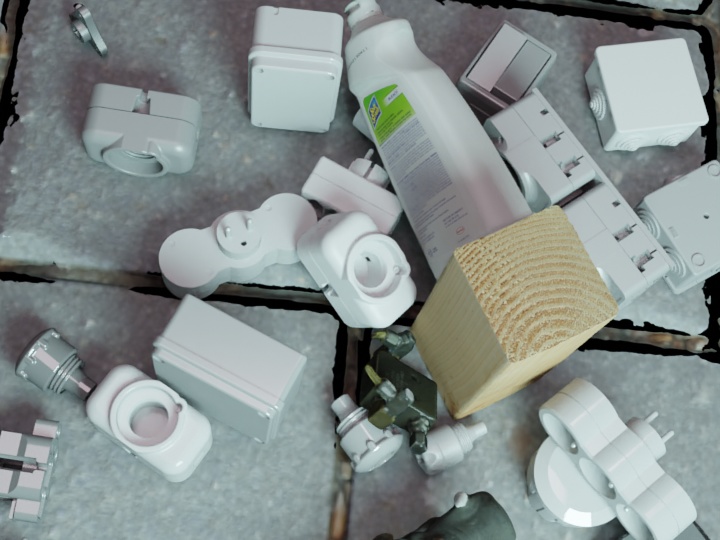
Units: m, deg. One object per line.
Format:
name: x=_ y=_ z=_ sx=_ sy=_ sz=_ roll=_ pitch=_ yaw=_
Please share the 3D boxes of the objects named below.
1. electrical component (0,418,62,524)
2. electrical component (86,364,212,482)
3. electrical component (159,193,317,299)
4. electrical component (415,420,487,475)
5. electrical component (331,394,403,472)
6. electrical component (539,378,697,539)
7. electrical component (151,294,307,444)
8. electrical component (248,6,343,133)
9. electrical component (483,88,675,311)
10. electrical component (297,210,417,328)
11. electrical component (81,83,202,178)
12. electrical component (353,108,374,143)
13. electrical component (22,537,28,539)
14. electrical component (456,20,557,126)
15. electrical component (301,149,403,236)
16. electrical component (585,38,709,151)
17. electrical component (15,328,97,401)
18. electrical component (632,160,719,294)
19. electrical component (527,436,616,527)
electrical component: x=-0.269 y=0.152 z=0.831 sx=0.057 sy=0.058 sz=0.078 roll=10 pitch=70 yaw=-6
electrical component: x=-0.166 y=0.121 z=0.851 sx=0.095 sy=0.059 sz=0.053 roll=34 pitch=71 yaw=6
electrical component: x=-0.101 y=-0.025 z=0.900 sx=0.138 sy=0.073 sz=0.052 roll=-21 pitch=75 yaw=-13
electrical component: x=0.076 y=0.141 z=0.884 sx=0.061 sy=0.035 sz=0.035 roll=-24 pitch=75 yaw=-16
electrical component: x=0.001 y=0.130 z=0.875 sx=0.048 sy=0.048 sz=0.062 roll=-33 pitch=70 yaw=-15
electrical component: x=0.211 y=0.139 z=0.833 sx=0.074 sy=0.052 sz=0.138 roll=-36 pitch=78 yaw=-16
electrical component: x=-0.103 y=0.080 z=0.847 sx=0.109 sy=0.108 sz=0.056 roll=28 pitch=68 yaw=3
electrical component: x=-0.057 y=-0.171 z=0.933 sx=0.078 sy=0.113 sz=0.057 roll=5 pitch=70 yaw=-4
electrical component: x=0.170 y=-0.046 z=0.920 sx=0.060 sy=0.105 sz=0.186 roll=-32 pitch=77 yaw=-15
electrical component: x=0.000 y=0.000 z=0.890 sx=0.054 sy=0.059 sz=0.095 roll=-42 pitch=108 yaw=-24
electrical component: x=-0.189 y=-0.119 z=0.933 sx=0.095 sy=0.053 sz=0.059 roll=8 pitch=71 yaw=-3
electrical component: x=0.048 y=-0.135 z=0.965 sx=0.077 sy=0.044 sz=0.079 roll=42 pitch=85 yaw=8
electrical component: x=-0.259 y=0.242 z=0.808 sx=0.077 sy=0.044 sz=0.079 roll=-8 pitch=72 yaw=-9
electrical component: x=0.135 y=-0.180 z=0.985 sx=0.062 sy=0.061 sz=0.096 roll=34 pitch=71 yaw=6
electrical component: x=0.001 y=-0.072 z=0.941 sx=0.083 sy=0.047 sz=0.075 roll=29 pitch=71 yaw=4
electrical component: x=0.263 y=-0.161 z=0.998 sx=0.100 sy=0.048 sz=0.099 roll=-8 pitch=72 yaw=-8
electrical component: x=-0.242 y=0.080 z=0.866 sx=0.062 sy=0.048 sz=0.048 roll=37 pitch=71 yaw=0
electrical component: x=0.301 y=-0.040 z=0.962 sx=0.100 sy=0.048 sz=0.099 roll=-27 pitch=76 yaw=-14
electrical component: x=0.176 y=0.170 z=0.876 sx=0.080 sy=0.051 sz=0.080 roll=2 pitch=71 yaw=-6
